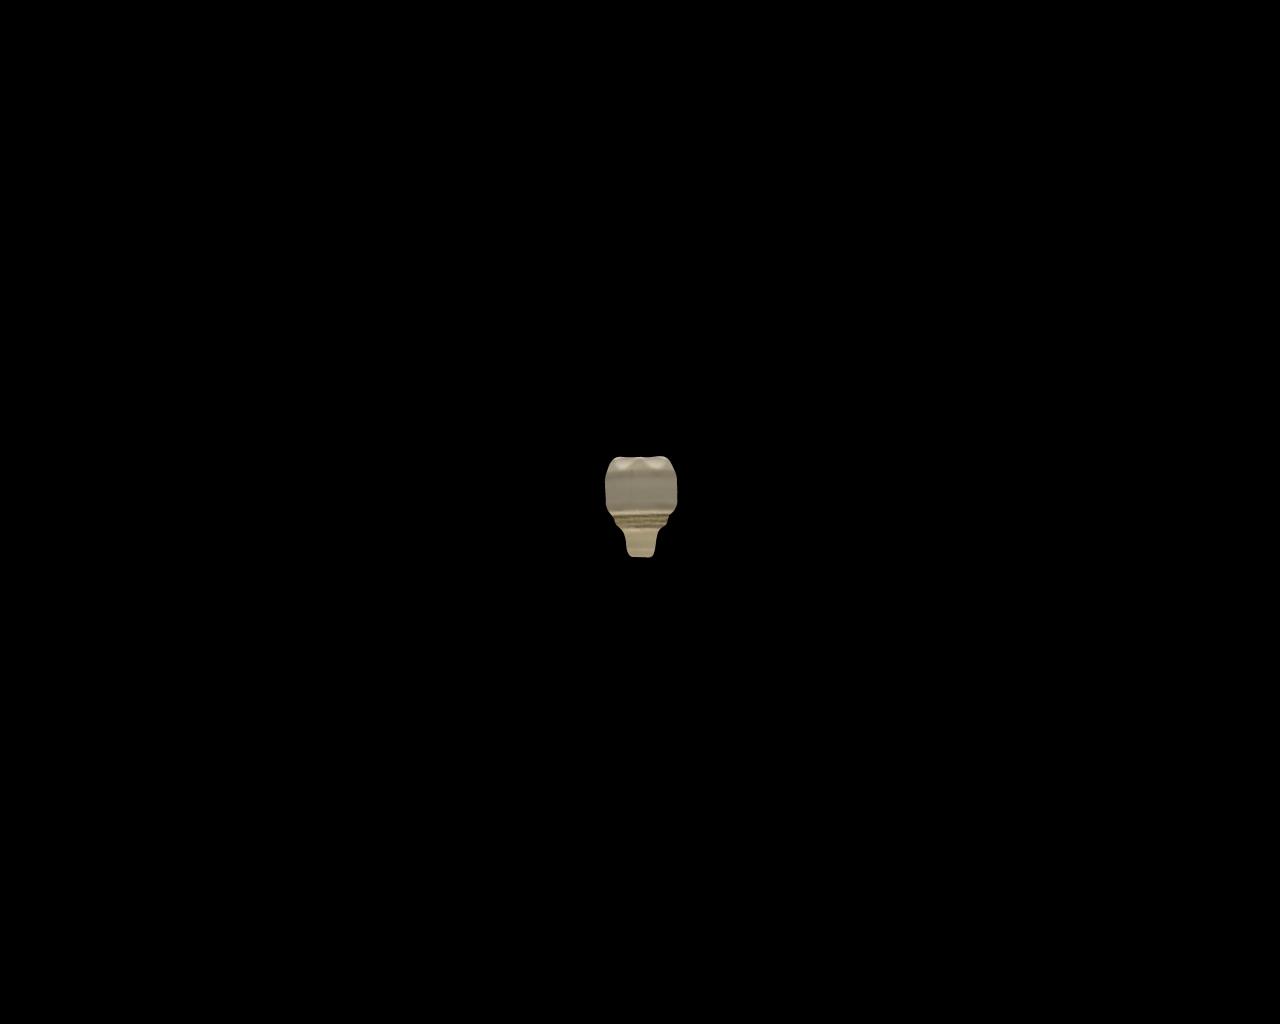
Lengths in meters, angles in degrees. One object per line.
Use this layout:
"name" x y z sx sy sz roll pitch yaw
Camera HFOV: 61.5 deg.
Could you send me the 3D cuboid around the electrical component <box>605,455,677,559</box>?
"electrical component" 0.001 -0.003 0.650 0.043 0.062 0.043 0 -2 0
